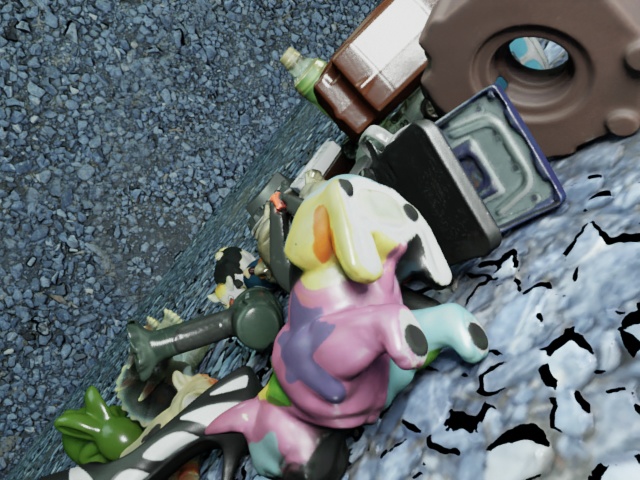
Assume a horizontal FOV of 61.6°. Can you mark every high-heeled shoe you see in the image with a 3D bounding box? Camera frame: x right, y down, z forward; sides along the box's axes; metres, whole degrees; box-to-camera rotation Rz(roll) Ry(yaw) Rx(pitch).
[{"bbox_3d":[-0.180,0.206,0.570,0.086,0.249,0.145,77,-168,-56],"label":"high-heeled shoe"}]

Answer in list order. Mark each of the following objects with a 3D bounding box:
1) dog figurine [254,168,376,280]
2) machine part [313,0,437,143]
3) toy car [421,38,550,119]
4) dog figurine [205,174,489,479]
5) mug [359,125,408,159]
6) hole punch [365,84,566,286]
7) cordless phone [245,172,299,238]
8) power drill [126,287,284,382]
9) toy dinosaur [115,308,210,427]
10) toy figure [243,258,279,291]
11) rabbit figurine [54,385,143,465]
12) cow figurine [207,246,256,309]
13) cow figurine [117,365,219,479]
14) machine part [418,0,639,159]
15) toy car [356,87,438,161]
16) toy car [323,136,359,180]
[{"bbox_3d":[-0.003,-0.006,0.628,0.172,0.121,0.191,-56,13,-1],"label":"dog figurine"},{"bbox_3d":[0.088,-0.218,0.654,0.201,0.087,0.201,-43,3,7],"label":"machine part"},{"bbox_3d":[0.181,-0.163,0.558,0.103,0.109,0.161,-31,1,-8],"label":"toy car"},{"bbox_3d":[-0.004,0.080,0.407,0.219,0.108,0.191,-39,63,33],"label":"dog figurine"},{"bbox_3d":[0.090,-0.084,0.613,0.081,0.109,0.107,-63,5,-11],"label":"mug"},{"bbox_3d":[0.112,-0.046,0.426,0.092,0.142,0.116,-32,0,-20],"label":"hole punch"},{"bbox_3d":[-0.077,-0.040,1.058,0.146,0.088,0.184,-46,27,16],"label":"cordless phone"},{"bbox_3d":[-0.150,0.118,0.727,0.207,0.086,0.232,-9,3,-17],"label":"power drill"},{"bbox_3d":[-0.303,0.239,0.972,0.405,0.131,0.192,-38,19,57],"label":"toy dinosaur"},{"bbox_3d":[-0.074,0.049,0.842,0.064,0.057,0.154,-25,-1,-30],"label":"toy figure"},{"bbox_3d":[-0.354,0.318,0.901,0.170,0.159,0.121,-13,28,43],"label":"rabbit figurine"},{"bbox_3d":[-0.152,0.071,0.944,0.068,0.098,0.167,-39,18,17],"label":"cow figurine"},{"bbox_3d":[-0.181,0.245,0.666,0.195,0.085,0.127,-48,22,14],"label":"cow figurine"},{"bbox_3d":[0.162,-0.136,0.403,0.179,0.179,0.056,-25,32,59],"label":"machine part"},{"bbox_3d":[0.120,-0.169,0.797,0.201,0.056,0.073,-44,17,23],"label":"toy car"},{"bbox_3d":[0.020,-0.100,0.918,0.202,0.053,0.089,-55,9,15],"label":"toy car"}]
